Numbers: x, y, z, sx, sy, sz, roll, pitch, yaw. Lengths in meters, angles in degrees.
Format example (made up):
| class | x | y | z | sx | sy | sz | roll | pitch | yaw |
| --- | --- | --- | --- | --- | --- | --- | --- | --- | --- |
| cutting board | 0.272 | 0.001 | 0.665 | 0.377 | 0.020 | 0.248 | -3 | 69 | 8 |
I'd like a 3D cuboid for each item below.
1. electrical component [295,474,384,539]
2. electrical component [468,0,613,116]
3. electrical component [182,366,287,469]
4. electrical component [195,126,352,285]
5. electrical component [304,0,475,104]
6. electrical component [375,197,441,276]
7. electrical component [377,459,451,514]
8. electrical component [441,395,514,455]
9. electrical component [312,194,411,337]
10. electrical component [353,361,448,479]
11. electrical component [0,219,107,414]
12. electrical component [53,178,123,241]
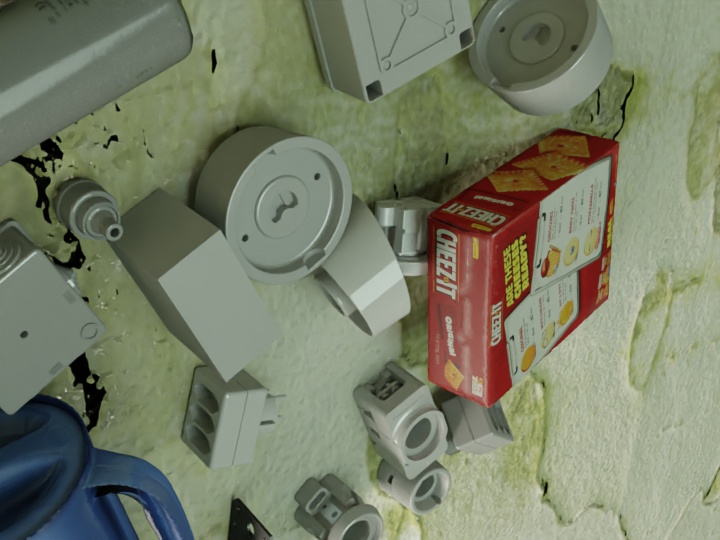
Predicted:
| class | x | y | z | sx | sy | sz | roll | pitch | yaw |
| --- | --- | --- | --- | --- | --- | --- | --- | --- | --- |
| electrical component | -0.016 | 0.224 | 0.958 | 0.058 | 0.057 | 0.078 | -49 | 134 | -8 |
| electrical component | 0.147 | -0.173 | 0.851 | 0.108 | 0.108 | 0.060 | -56 | 141 | -1 |
| electrical component | -0.091 | 0.112 | 0.841 | 0.077 | 0.047 | 0.065 | -2 | 114 | -40 |
| electrical component | -0.066 | -0.050 | 0.764 | 0.108 | 0.060 | 0.108 | -20 | 123 | -34 |
| electrical component | 0.020 | -0.192 | 0.765 | 0.109 | 0.056 | 0.108 | -33 | 130 | -23 |
| electrical component | 0.039 | -0.027 | 0.879 | 0.066 | 0.048 | 0.055 | -9 | 111 | -37 |
| electrical component | 0.052 | 0.196 | 1.007 | 0.055 | 0.047 | 0.055 | -20 | 124 | -32 |
| electrical component | 0.095 | 0.151 | 1.016 | 0.077 | 0.047 | 0.066 | -26 | 156 | 17 |
| electrical component | 0.000 | 0.000 | 0.825 | 0.064 | 0.099 | 0.099 | -40 | 133 | -9 |
| electrical component | 0.040 | 0.136 | 0.959 | 0.050 | 0.056 | 0.089 | -37 | 131 | -20 |
| electrical component | -0.223 | 0.032 | 0.685 | 0.100 | 0.048 | 0.099 | -43 | 134 | -15 |
| electrical component | -0.169 | -0.035 | 0.685 | 0.035 | 0.061 | 0.035 | -20 | 124 | -31 |
